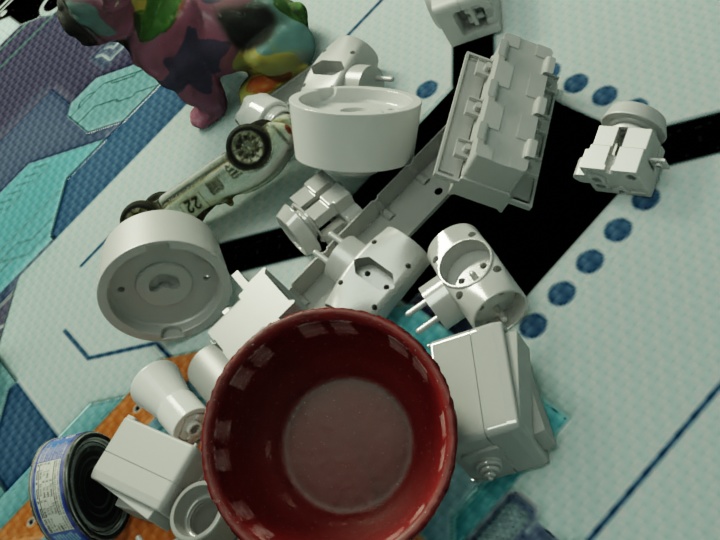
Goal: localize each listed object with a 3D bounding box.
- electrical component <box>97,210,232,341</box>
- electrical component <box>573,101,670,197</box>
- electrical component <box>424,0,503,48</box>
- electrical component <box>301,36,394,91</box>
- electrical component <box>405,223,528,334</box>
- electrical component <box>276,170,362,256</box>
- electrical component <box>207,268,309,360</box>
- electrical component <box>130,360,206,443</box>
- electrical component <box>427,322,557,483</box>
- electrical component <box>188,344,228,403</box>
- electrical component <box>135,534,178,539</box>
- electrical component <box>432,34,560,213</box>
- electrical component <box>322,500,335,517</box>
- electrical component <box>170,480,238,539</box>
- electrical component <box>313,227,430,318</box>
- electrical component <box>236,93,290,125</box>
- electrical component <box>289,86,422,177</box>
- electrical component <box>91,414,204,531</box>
[{"bbox_3d":[-0.164,0.000,0.893,0.108,0.108,0.060,-29,41,10],"label":"electrical component"},{"bbox_3d":[0.193,-0.088,0.777,0.066,0.048,0.055,11,72,37],"label":"electrical component"},{"bbox_3d":[0.090,-0.249,0.955,0.056,0.050,0.089,-15,51,22],"label":"electrical component"},{"bbox_3d":[-0.005,-0.164,0.956,0.079,0.043,0.077,12,65,38],"label":"electrical component"},{"bbox_3d":[0.069,0.016,0.776,0.079,0.044,0.077,-35,46,5],"label":"electrical component"},{"bbox_3d":[-0.035,-0.045,0.886,0.055,0.048,0.066,-39,46,-9],"label":"electrical component"},{"bbox_3d":[-0.047,0.061,0.762,0.063,0.121,0.079,-45,46,-1],"label":"electrical component"},{"bbox_3d":[-0.146,0.106,0.847,0.044,0.044,0.065,-46,51,-6],"label":"electrical component"},{"bbox_3d":[0.087,0.091,0.698,0.061,0.061,0.096,-20,49,19],"label":"electrical component"},{"bbox_3d":[-0.094,0.095,0.820,0.043,0.043,0.081,-45,47,-4],"label":"electrical component"},{"bbox_3d":[-0.148,0.220,0.761,0.077,0.044,0.079,-45,46,-5],"label":"electrical component"},{"bbox_3d":[0.110,-0.115,0.827,0.079,0.063,0.121,19,62,-5],"label":"electrical component"},{"bbox_3d":[-0.041,0.172,0.728,0.076,0.047,0.083,1,58,32],"label":"electrical component"},{"bbox_3d":[-0.100,0.178,0.753,0.045,0.055,0.045,-17,50,21],"label":"electrical component"},{"bbox_3d":[0.000,0.000,0.822,0.079,0.043,0.077,36,79,20],"label":"electrical component"},{"bbox_3d":[-0.079,-0.134,0.980,0.062,0.043,0.043,29,76,34],"label":"electrical component"},{"bbox_3d":[-0.004,-0.110,0.883,0.108,0.060,0.108,1,21,0],"label":"electrical component"},{"bbox_3d":[-0.151,0.155,0.798,0.096,0.061,0.061,14,66,38],"label":"electrical component"}]
